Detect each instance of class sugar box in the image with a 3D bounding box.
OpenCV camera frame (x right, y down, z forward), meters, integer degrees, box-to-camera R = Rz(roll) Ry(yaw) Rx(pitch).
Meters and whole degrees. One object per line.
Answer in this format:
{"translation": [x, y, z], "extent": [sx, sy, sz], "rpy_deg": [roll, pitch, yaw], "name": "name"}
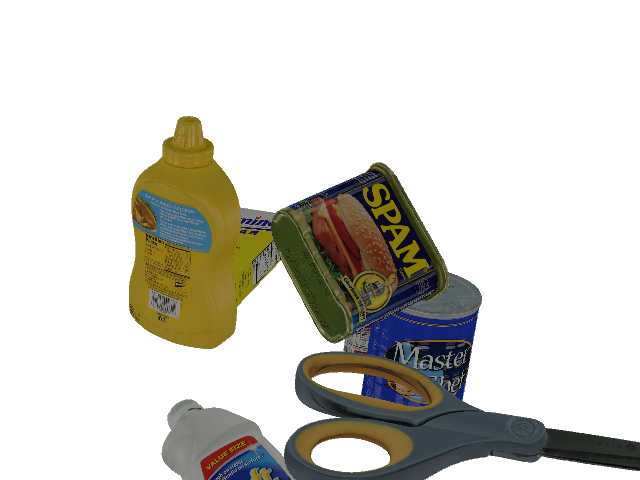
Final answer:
{"translation": [-0.102, 0.018, 1.130], "extent": [0.093, 0.048, 0.176], "rpy_deg": [9, 30, 19], "name": "sugar box"}

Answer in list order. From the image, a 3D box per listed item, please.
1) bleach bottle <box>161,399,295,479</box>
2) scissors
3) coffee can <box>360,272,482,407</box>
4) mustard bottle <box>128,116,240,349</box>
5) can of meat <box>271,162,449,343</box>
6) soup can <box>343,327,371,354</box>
{"translation": [-0.057, 0.198, 0.773], "extent": [0.102, 0.068, 0.251], "rpy_deg": [-18, 34, -24], "name": "bleach bottle"}
{"translation": [0.072, 0.093, 0.453], "extent": [0.202, 0.016, 0.096], "rpy_deg": [16, 34, 23], "name": "scissors"}
{"translation": [0.096, 0.110, 1.045], "extent": [0.103, 0.140, 0.103], "rpy_deg": [5, 22, -2], "name": "coffee can"}
{"translation": [-0.112, -0.010, 0.879], "extent": [0.096, 0.192, 0.058], "rpy_deg": [20, 31, 26], "name": "mustard bottle"}
{"translation": [0.025, 0.009, 0.729], "extent": [0.083, 0.102, 0.058], "rpy_deg": [-24, -10, -24], "name": "can of meat"}
{"translation": [0.061, 0.100, 1.306], "extent": [0.068, 0.102, 0.068], "rpy_deg": [0, 29, 0], "name": "soup can"}
